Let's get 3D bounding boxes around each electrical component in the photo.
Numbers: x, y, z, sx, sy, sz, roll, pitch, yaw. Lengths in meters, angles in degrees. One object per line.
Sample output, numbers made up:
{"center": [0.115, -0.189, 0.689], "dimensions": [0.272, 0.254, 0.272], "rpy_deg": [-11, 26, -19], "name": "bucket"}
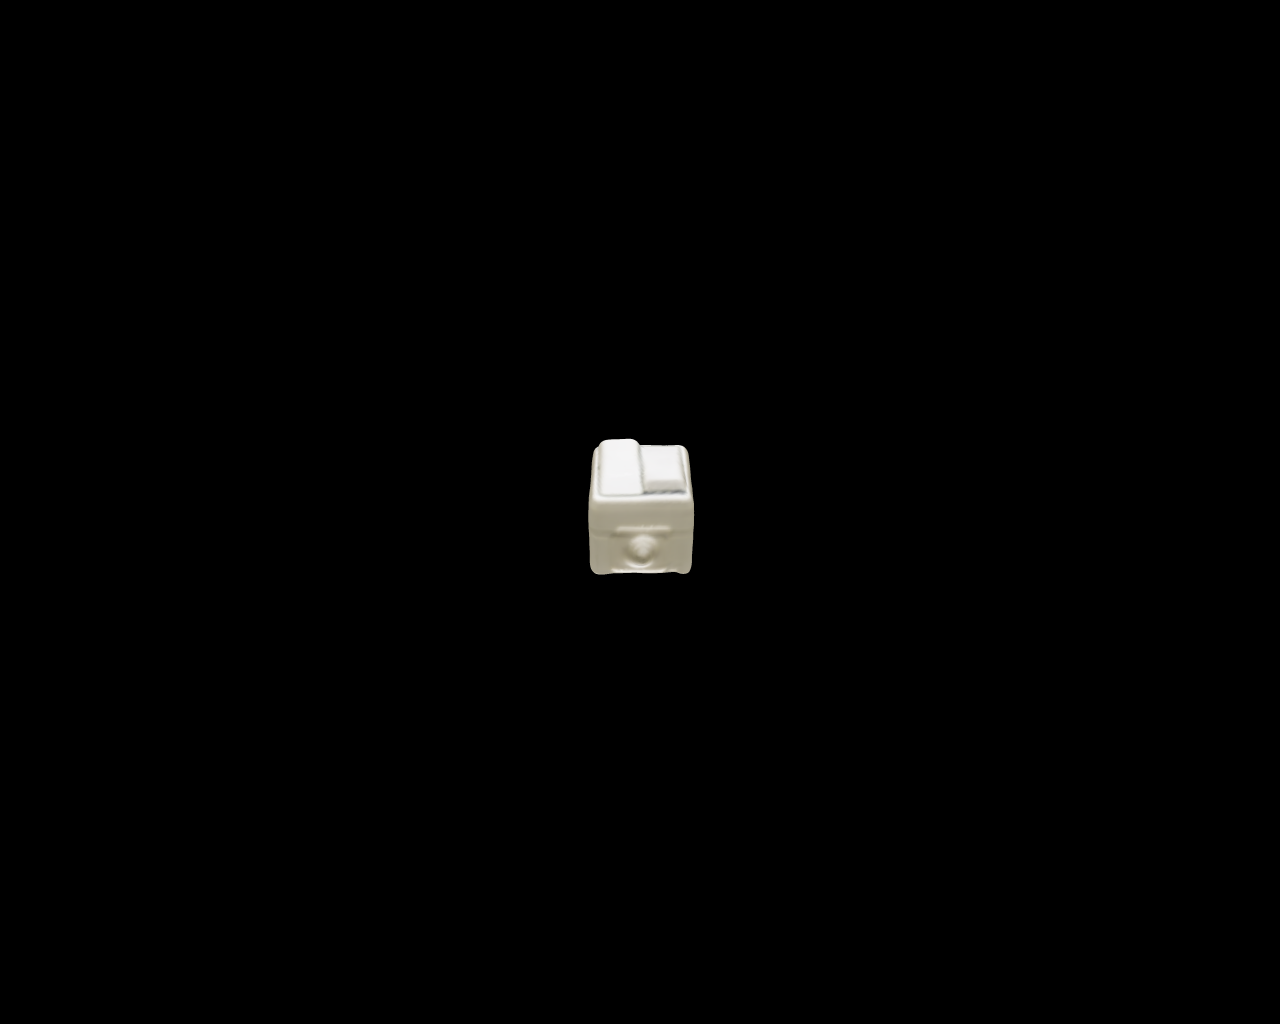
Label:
{"center": [0.001, -0.003, 0.650], "dimensions": [0.062, 0.061, 0.096], "rpy_deg": [0, 29, 0], "name": "electrical component"}
